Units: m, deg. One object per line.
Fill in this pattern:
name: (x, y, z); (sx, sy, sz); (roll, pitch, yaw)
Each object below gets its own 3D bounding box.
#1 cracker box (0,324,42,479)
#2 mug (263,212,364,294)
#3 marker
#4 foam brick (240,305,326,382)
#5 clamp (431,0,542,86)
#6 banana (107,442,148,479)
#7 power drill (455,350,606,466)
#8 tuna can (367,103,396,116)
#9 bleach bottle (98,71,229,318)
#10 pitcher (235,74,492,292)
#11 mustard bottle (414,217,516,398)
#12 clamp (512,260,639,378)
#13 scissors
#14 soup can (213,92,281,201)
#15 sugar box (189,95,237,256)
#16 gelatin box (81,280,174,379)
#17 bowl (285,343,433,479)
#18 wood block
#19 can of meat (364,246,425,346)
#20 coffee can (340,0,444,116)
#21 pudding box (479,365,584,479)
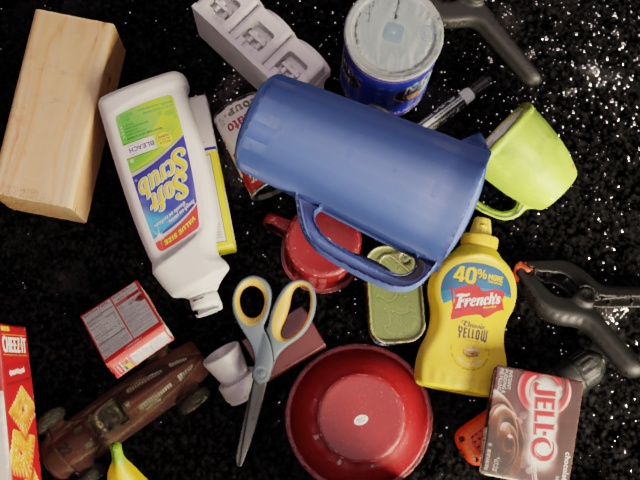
cracker box: (-0.381, 0.205, 1.107); (0.164, 0.072, 0.214); (-10, 80, 11)
mug: (-0.008, 0.001, 1.152); (0.117, 0.081, 0.093); (29, 81, 4)
marker: (0.146, -0.149, 1.211); (0.121, 0.020, 0.020); (-37, 83, -6)
foam brick: (-0.039, 0.112, 1.147); (0.078, 0.053, 0.051); (-30, 81, -6)
clamp: (0.185, -0.287, 1.227); (0.210, 0.036, 0.164); (24, 80, 4)
banana: (-0.149, 0.285, 1.111); (0.197, 0.070, 0.037); (34, 53, -6)
power drill: (0.263, 0.231, 1.130); (0.184, 0.057, 0.188); (-33, 79, -3)
tuna can: (0.075, -0.109, 1.170); (0.086, 0.086, 0.033); (38, 84, 5)
bleach bottle: (-0.149, -0.043, 1.121); (0.102, 0.068, 0.251); (-20, 81, -2)
pitcher: (0.037, -0.065, 1.074); (0.243, 0.149, 0.145); (24, 121, 6)
mustard bottle: (0.162, 0.069, 1.154); (0.096, 0.058, 0.191); (11, 80, -7)
clamp: (0.294, 0.064, 1.160); (0.171, 0.039, 0.120); (35, 50, 13)
scissors: (-0.074, 0.124, 1.110); (0.096, 0.016, 0.201); (28, 81, 7)
soup can: (-0.067, -0.104, 1.177); (0.068, 0.068, 0.102); (-26, 81, -5)
sugar box: (-0.153, -0.065, 1.181); (0.093, 0.048, 0.176); (-11, 77, -2)
gelatin box: (-0.206, 0.094, 1.139); (0.073, 0.030, 0.089); (-35, 44, -7)
bowl: (0.043, 0.189, 1.134); (0.162, 0.055, 0.162); (0, 81, 0)
wood block: (-0.283, -0.132, 1.167); (0.090, 0.091, 0.206); (11, 80, 0)
can of meat: (0.077, 0.062, 1.141); (0.057, 0.084, 0.102); (-4, 80, -2)
coffee can: (0.074, -0.200, 1.157); (0.103, 0.140, 0.103); (0, 80, -1)
pudding box: (0.214, 0.191, 1.089); (0.090, 0.039, 0.113); (10, 81, 4)
